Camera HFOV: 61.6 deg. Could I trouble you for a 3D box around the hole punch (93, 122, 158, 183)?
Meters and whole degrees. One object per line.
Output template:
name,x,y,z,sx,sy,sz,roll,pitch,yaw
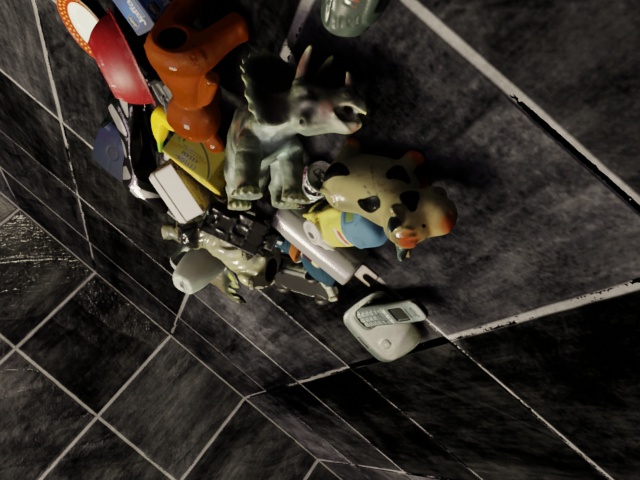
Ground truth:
hole punch,-0.429,-0.197,1.169,0.142,0.092,0.115,40,150,6

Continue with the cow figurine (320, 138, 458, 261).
cow figurine,0.083,-0.053,0.682,0.195,0.127,0.085,22,152,36

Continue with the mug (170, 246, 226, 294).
mug,-0.269,0.055,1.132,0.110,0.107,0.080,26,136,11

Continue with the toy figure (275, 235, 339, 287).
toy figure,-0.022,0.031,1.028,0.155,0.058,0.064,36,147,17

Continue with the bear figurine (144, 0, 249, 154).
bear figurine,-0.168,-0.224,0.759,0.120,0.132,0.195,32,162,16

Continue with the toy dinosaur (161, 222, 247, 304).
toy dinosaur,-0.250,-0.011,1.215,0.199,0.105,0.470,9,136,34

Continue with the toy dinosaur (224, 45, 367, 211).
toy dinosaur,-0.078,-0.141,0.761,0.131,0.192,0.405,4,179,-20

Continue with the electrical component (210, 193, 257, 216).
electrical component,-0.160,-0.079,1.026,0.094,0.063,0.021,23,157,-13

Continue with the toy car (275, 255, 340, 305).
toy car,-0.039,0.080,1.130,0.202,0.056,0.073,11,135,42

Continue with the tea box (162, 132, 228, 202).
tea box,-0.185,-0.126,0.917,0.098,0.068,0.169,34,176,12

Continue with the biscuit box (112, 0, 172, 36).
biscuit box,-0.273,-0.378,0.710,0.063,0.059,0.202,5,138,48

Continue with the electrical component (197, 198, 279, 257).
electrical component,-0.139,-0.021,0.925,0.134,0.058,0.115,25,-176,-14

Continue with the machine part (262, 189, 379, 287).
machine part,-0.002,-0.003,0.925,0.243,0.079,0.079,38,154,0

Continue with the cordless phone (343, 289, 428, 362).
cordless phone,0.146,0.151,0.973,0.146,0.089,0.184,49,148,-17

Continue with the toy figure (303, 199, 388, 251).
toy figure,0.054,-0.028,0.814,0.180,0.089,0.082,-9,108,45

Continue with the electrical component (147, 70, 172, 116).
electrical component,-0.216,-0.221,0.854,0.048,0.075,0.119,-117,6,-50

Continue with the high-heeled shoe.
high-heeled shoe,-0.340,-0.178,1.060,0.145,0.086,0.248,-23,107,35

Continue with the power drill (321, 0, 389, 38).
power drill,-0.001,-0.305,0.468,0.207,0.086,0.232,27,155,8

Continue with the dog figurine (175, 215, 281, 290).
dog figurine,-0.188,0.021,1.092,0.191,0.121,0.172,10,130,25
